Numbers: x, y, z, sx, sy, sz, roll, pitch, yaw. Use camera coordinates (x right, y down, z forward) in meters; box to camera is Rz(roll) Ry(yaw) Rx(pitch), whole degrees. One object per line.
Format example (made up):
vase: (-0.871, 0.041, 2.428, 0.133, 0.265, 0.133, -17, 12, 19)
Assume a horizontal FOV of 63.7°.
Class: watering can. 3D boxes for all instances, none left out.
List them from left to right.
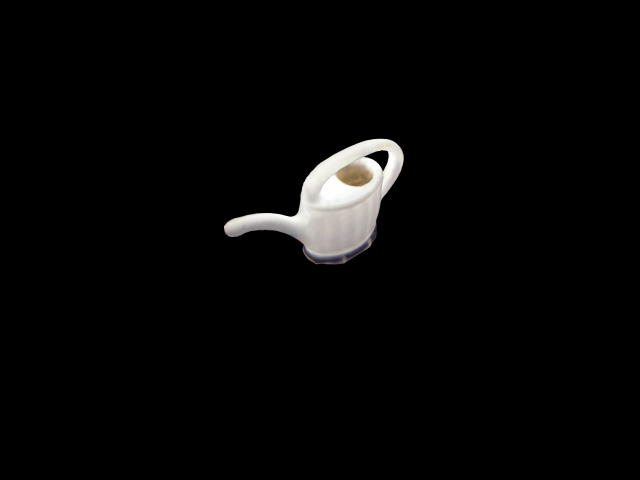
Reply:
watering can: (0.003, -0.043, 0.850, 0.351, 0.219, 0.105, -31, 56, -24)
